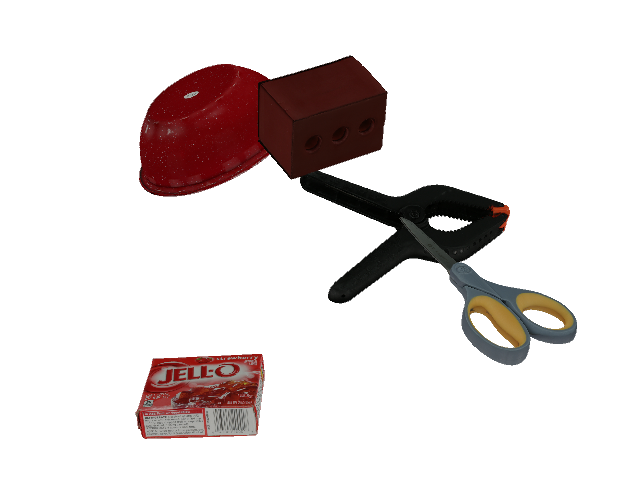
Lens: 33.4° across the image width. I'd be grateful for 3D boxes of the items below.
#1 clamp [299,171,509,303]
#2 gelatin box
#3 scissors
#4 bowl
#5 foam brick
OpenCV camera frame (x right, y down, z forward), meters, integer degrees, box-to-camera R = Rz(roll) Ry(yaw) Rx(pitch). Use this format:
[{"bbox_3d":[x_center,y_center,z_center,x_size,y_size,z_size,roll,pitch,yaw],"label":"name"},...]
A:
[{"bbox_3d":[0.088,-0.006,1.064,0.210,0.164,0.036,0,-40,-6],"label":"clamp"},{"bbox_3d":[-0.089,0.117,0.811,0.089,0.030,0.073,-2,25,3],"label":"gelatin box"},{"bbox_3d":[0.133,0.032,0.847,0.096,0.016,0.202,-1,32,-12],"label":"scissors"},{"bbox_3d":[-0.101,-0.109,0.947,0.162,0.055,0.162,-20,32,13],"label":"bowl"},{"bbox_3d":[0.001,-0.086,0.746,0.078,0.053,0.051,-21,47,-23],"label":"foam brick"}]
